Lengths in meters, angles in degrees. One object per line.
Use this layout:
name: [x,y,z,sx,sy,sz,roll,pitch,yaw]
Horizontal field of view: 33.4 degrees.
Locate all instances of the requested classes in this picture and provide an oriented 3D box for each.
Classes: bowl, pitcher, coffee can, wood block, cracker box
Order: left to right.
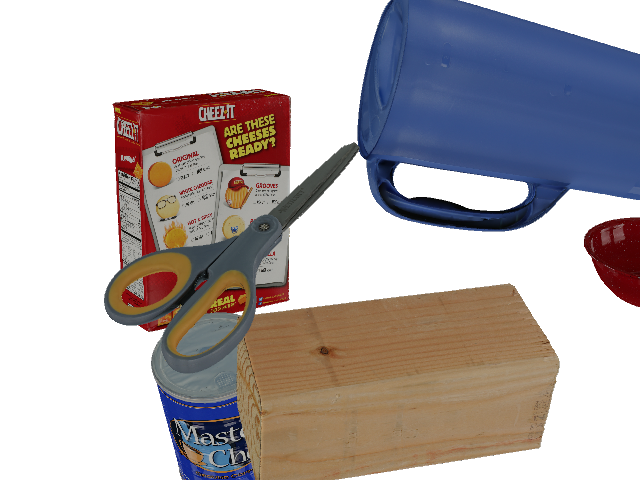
cracker box: [-0.114,-0.034,1.043,0.163,0.214,0.072,-11,20,-34]
coffee can: [-0.087,0.149,0.949,0.103,0.140,0.103,-4,39,3]
wood block: [0.050,0.101,0.754,0.206,0.090,0.091,-6,36,-12]
pitcher: [0.153,-0.094,0.816,0.242,0.145,0.149,11,-45,-9]
bowl: [0.366,0.031,1.160,0.162,0.055,0.162,0,26,0]

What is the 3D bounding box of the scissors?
scissors: [-0.054,-0.003,0.632,0.096,0.016,0.201,12,46,17]
